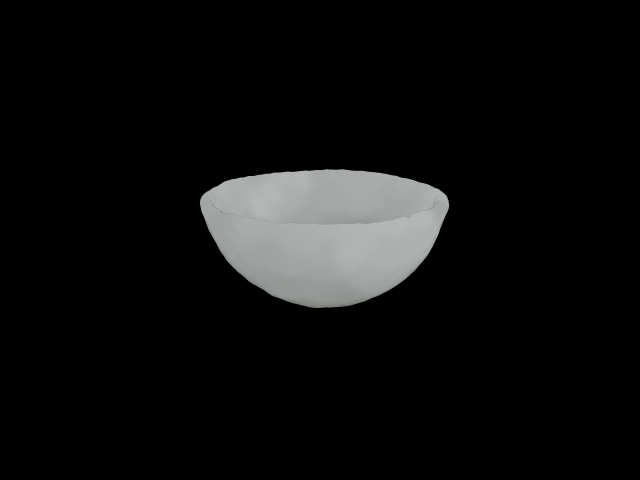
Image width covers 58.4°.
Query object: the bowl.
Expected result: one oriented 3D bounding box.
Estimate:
[{"bbox_3d":[0.004,0.001,0.400,0.167,0.075,0.167,0,18,0],"label":"bowl"}]
